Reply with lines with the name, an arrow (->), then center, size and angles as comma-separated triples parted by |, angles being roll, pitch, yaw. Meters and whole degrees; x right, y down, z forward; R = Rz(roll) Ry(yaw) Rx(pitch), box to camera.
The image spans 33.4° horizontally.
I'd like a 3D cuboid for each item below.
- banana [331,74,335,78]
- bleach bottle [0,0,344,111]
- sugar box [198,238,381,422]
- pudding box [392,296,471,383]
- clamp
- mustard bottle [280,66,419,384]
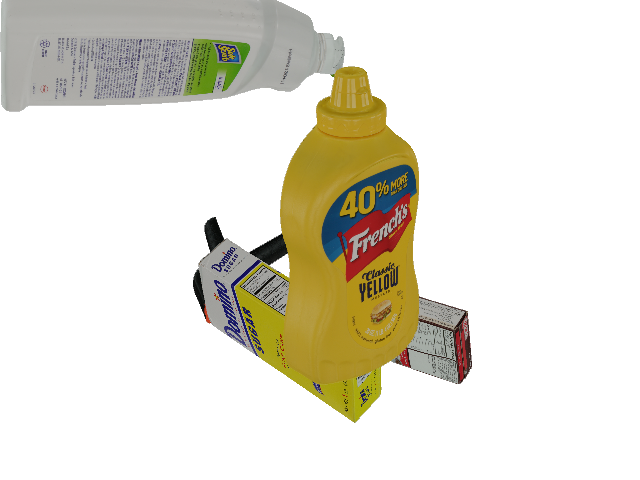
banana -> -0.049, -0.186, 1.047 | 0.197, 0.070, 0.037 | -11, -34, -46
bleach bottle -> -0.108, -0.141, 0.797 | 0.250, 0.068, 0.103 | 1, -34, -15
sugar box -> -0.028, 0.078, 0.939 | 0.176, 0.093, 0.048 | 28, 56, 26
pudding box -> 0.115, 0.108, 1.221 | 0.114, 0.090, 0.039 | 15, 45, 28
clamp -> -0.091, 0.032, 1.257 | 0.120, 0.039, 0.171 | -2, 41, 10
mustard bottle -> 0.019, -0.012, 0.651 | 0.096, 0.192, 0.058 | -23, 34, -34
